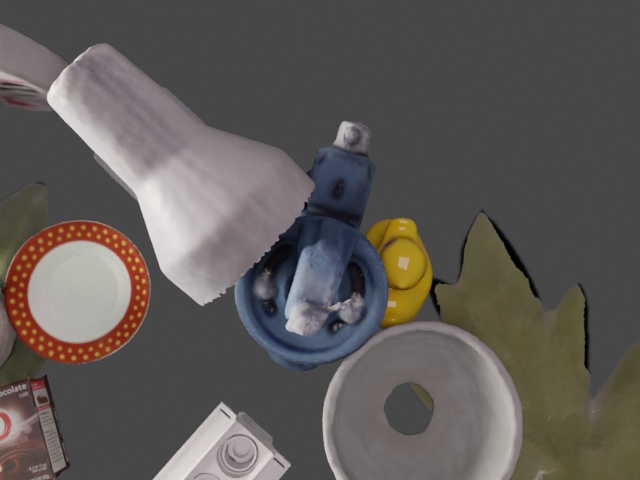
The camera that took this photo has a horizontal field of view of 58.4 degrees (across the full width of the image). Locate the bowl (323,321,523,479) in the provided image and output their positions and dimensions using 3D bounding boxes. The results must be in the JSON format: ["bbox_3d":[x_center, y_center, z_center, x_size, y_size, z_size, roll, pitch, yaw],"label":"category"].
[{"bbox_3d":[0.083,0.154,0.499,0.167,0.074,0.167,0,84,-3],"label":"bowl"}]

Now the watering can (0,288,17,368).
[{"bbox_3d":[-0.327,0.079,0.428,0.101,0.194,0.173,25,83,1],"label":"watering can"}]

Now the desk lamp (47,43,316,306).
[{"bbox_3d":[-0.108,-0.051,0.444,0.203,0.213,0.118,42,84,3],"label":"desk lamp"}]

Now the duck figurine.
[{"bbox_3d":[0.068,0.028,0.507,0.077,0.086,0.104,5,83,-2],"label":"duck figurine"}]

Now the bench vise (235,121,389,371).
[{"bbox_3d":[-0.008,0.002,0.439,0.121,0.219,0.207,-2,84,-3],"label":"bench vise"}]

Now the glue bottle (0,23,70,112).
[{"bbox_3d":[-0.261,-0.150,0.468,0.078,0.173,0.037,0,83,-2],"label":"glue bottle"}]
